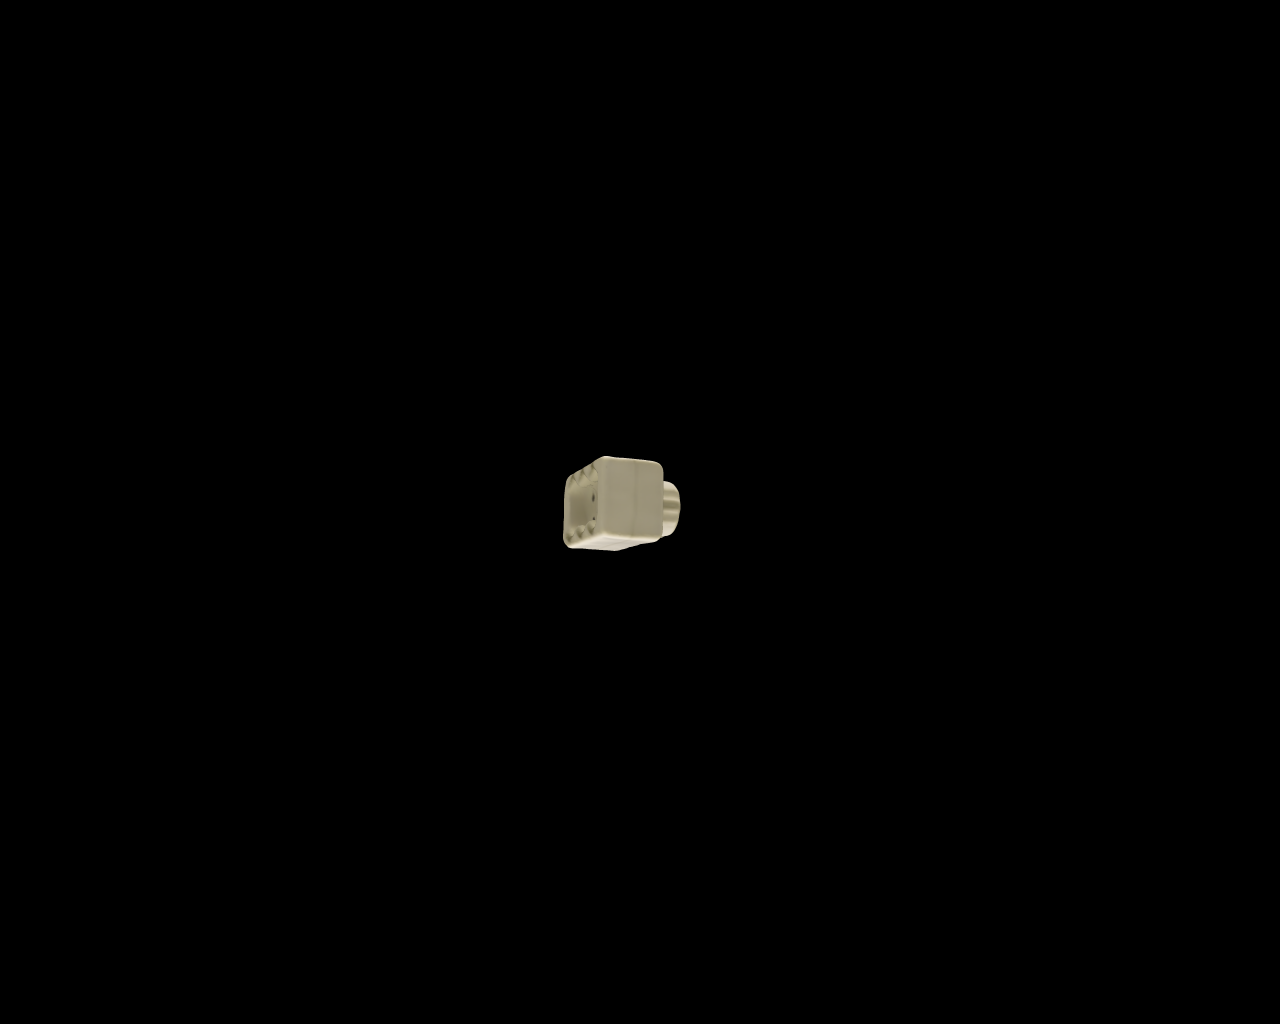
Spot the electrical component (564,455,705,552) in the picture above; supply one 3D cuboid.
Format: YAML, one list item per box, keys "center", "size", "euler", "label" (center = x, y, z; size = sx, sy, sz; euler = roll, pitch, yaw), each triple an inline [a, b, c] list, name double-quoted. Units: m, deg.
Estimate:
- center: [0.001, -0.003, 0.650]
  size: [0.077, 0.047, 0.065]
  euler: [4, -10, -23]
  label: "electrical component"
